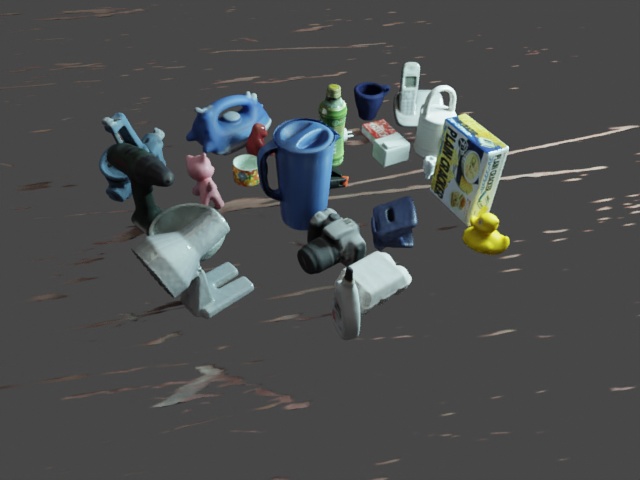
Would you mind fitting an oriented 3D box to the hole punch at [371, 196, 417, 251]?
[{"bbox_3d":[0.167,-0.041,1.308,0.101,0.091,0.108,0,44,-3],"label":"hole punch"}]

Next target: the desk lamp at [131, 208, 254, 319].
[{"bbox_3d":[-0.242,0.049,1.105,0.204,0.214,0.117,-32,53,-30],"label":"desk lamp"}]

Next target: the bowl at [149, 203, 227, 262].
[{"bbox_3d":[-0.285,-0.002,1.256,0.167,0.075,0.167,2,44,-1],"label":"bowl"}]

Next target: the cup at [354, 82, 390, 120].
[{"bbox_3d":[0.153,-0.406,1.685,0.118,0.095,0.091,-23,49,-24],"label":"cup"}]

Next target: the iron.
[{"bbox_3d":[-0.237,-0.336,1.558,0.259,0.141,0.118,-33,54,-31],"label":"iron"}]

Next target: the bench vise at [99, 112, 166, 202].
[{"bbox_3d":[-0.461,-0.229,1.378,0.121,0.220,0.207,6,44,3],"label":"bench vise"}]

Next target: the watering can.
[{"bbox_3d":[0.319,-0.319,1.531,0.101,0.194,0.172,-31,53,-30],"label":"watering can"}]

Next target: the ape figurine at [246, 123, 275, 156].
[{"bbox_3d":[-0.161,-0.270,1.529,0.076,0.092,0.077,-12,46,-15],"label":"ape figurine"}]

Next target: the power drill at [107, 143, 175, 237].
[{"bbox_3d":[-0.383,-0.113,1.270,0.228,0.208,0.076,34,52,29],"label":"power drill"}]

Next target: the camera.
[{"bbox_3d":[0.011,0.004,1.246,0.137,0.101,0.142,-27,51,-27],"label":"camera"}]

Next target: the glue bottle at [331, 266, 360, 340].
[{"bbox_3d":[0.050,0.111,1.085,0.037,0.173,0.078,-15,47,-17],"label":"glue bottle"}]

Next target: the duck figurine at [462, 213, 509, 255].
[{"bbox_3d":[0.382,-0.020,1.301,0.104,0.086,0.078,23,47,20],"label":"duck figurine"}]

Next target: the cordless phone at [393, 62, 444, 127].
[{"bbox_3d":[0.287,-0.420,1.640,0.147,0.185,0.094,-6,44,-9],"label":"cordless phone"}]

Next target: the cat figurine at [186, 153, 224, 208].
[{"bbox_3d":[-0.280,-0.151,1.381,0.067,0.118,0.127,-17,47,-19],"label":"cat figurine"}]

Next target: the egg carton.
[{"bbox_3d":[0.108,0.088,1.187,0.151,0.069,0.107,-28,52,-28],"label":"egg carton"}]
